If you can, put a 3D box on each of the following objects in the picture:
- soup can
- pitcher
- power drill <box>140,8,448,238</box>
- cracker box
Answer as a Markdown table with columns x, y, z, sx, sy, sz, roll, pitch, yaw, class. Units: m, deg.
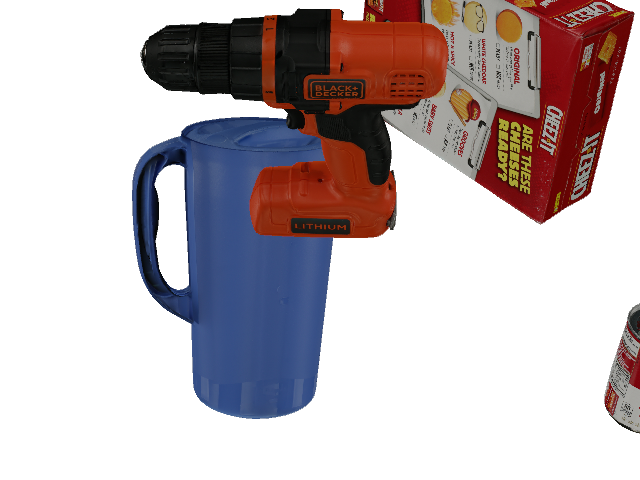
| x | y | z | sx | sy | sz | roll | pitch | yaw | class |
| --- | --- | --- | --- | --- | --- | --- | --- | --- | --- |
| 0.296 | 0.114 | 0.949 | 0.068 | 0.102 | 0.068 | 3 | 35 | -2 | soup can |
| -0.062 | 0.022 | 0.897 | 0.149 | 0.243 | 0.144 | 11 | 19 | 25 | pitcher |
| -0.015 | -0.072 | 0.699 | 0.184 | 0.057 | 0.188 | 2 | -31 | 2 | power drill |
| 0.126 | -0.139 | 0.835 | 0.072 | 0.164 | 0.214 | -28 | 49 | -31 | cracker box |
